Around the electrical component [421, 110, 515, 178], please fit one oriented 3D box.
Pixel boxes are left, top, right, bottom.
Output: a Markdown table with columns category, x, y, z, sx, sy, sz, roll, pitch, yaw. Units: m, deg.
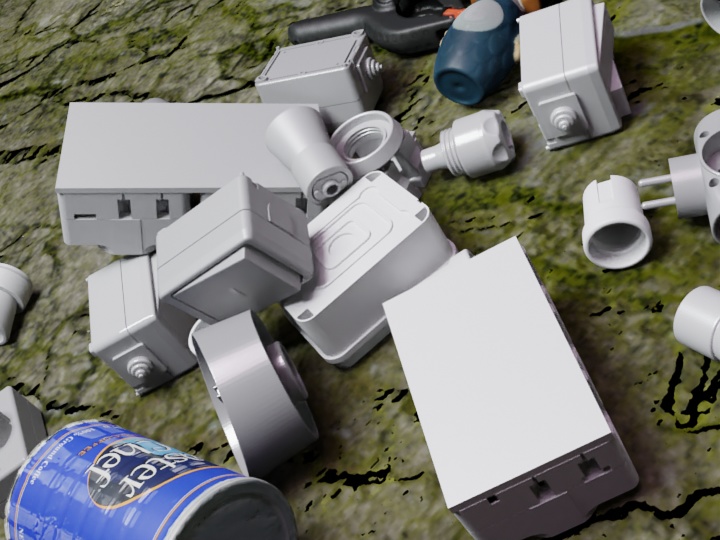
| category | x | y | z | sx | sy | sz | roll | pitch | yaw |
| --- | --- | --- | --- | --- | --- | --- | --- | --- | --- |
| electrical component | 0.074 | -0.085 | 0.751 | 0.062 | 0.043 | 0.043 | -17 | 45 | 22 |

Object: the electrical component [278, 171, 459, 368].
| category | x | y | z | sx | sy | sz | roll | pitch | yaw |
| --- | --- | --- | --- | --- | --- | --- | --- | --- | --- |
| electrical component | 0.000 | 0.000 | 0.711 | 0.113 | 0.057 | 0.078 | -41 | 42 | -6 |

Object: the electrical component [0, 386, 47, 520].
| category | x | y | z | sx | sy | sz | roll | pitch | yaw |
| --- | --- | --- | --- | --- | --- | --- | --- | --- | --- |
| electrical component | -0.261 | 0.119 | 0.759 | 0.047 | 0.075 | 0.083 | -36 | 41 | 0 |

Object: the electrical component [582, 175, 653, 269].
| category | x | y | z | sx | sy | sz | roll | pitch | yaw |
| --- | --- | --- | --- | --- | --- | --- | --- | --- | --- |
| electrical component | 0.154 | -0.030 | 0.651 | 0.040 | 0.040 | 0.046 | -17 | 39 | 20 |

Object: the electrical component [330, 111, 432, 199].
| category | x | y | z | sx | sy | sz | roll | pitch | yaw |
| --- | --- | --- | --- | --- | --- | --- | --- | --- | --- |
| electrical component | 0.012 | -0.076 | 0.774 | 0.058 | 0.057 | 0.078 | 5 | 55 | 36 |

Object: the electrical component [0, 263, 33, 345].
| category | x | y | z | sx | sy | sz | roll | pitch | yaw |
| --- | --- | --- | --- | --- | --- | --- | --- | --- | --- |
| electrical component | -0.303 | 0.028 | 0.895 | 0.045 | 0.045 | 0.055 | -6 | 49 | 29 |

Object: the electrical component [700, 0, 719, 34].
| category | x | y | z | sx | sy | sz | roll | pitch | yaw |
| --- | --- | --- | --- | --- | --- | --- | --- | --- | --- |
| electrical component | 0.259 | -0.202 | 0.736 | 0.077 | 0.043 | 0.079 | -47 | 43 | -13 |

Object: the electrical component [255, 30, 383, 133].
| category | x | y | z | sx | sy | sz | roll | pitch | yaw |
| --- | --- | --- | --- | --- | --- | --- | --- | --- | --- |
| electrical component | -0.024 | -0.145 | 0.856 | 0.096 | 0.061 | 0.061 | -6 | 36 | 22 |

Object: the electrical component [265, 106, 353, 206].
| category | x | y | z | sx | sy | sz | roll | pitch | yaw |
| --- | --- | --- | --- | --- | --- | --- | --- | --- | --- |
| electrical component | -0.033 | -0.075 | 0.735 | 0.044 | 0.044 | 0.065 | -34 | 54 | 2 |

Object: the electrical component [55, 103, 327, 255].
| category | x | y | z | sx | sy | sz | roll | pitch | yaw |
| --- | --- | --- | --- | --- | --- | --- | --- | --- | --- |
| electrical component | -0.121 | -0.069 | 0.795 | 0.186 | 0.060 | 0.105 | -1 | 42 | -7 |

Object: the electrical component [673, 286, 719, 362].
| category | x | y | z | sx | sy | sz | roll | pitch | yaw |
| --- | --- | --- | --- | --- | --- | --- | --- | --- | --- |
| electrical component | 0.198 | 0.034 | 0.562 | 0.044 | 0.044 | 0.065 | -45 | 37 | -10 |

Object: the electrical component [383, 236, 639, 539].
| category | x | y | z | sx | sy | sz | roll | pitch | yaw |
| --- | --- | --- | --- | --- | --- | --- | --- | --- | --- |
| electrical component | 0.080 | 0.067 | 0.593 | 0.089 | 0.061 | 0.150 | -27 | 42 | 9 |

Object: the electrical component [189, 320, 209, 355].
| category | x | y | z | sx | sy | sz | roll | pitch | yaw |
| --- | --- | --- | --- | --- | --- | --- | --- | --- | --- |
| electrical component | -0.087 | 0.054 | 0.727 | 0.040 | 0.046 | 0.040 | -18 | 44 | 18 |

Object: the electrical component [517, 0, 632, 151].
| category | x | y | z | sx | sy | sz | roll | pitch | yaw |
| --- | --- | --- | --- | --- | --- | --- | --- | --- | --- |
| electrical component | 0.146 | -0.131 | 0.732 | 0.061 | 0.061 | 0.096 | -14 | 46 | 22 |

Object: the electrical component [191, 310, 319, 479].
| category | x | y | z | sx | sy | sz | roll | pitch | yaw |
| --- | --- | --- | --- | --- | --- | --- | --- | --- | --- |
| electrical component | -0.068 | 0.076 | 0.660 | 0.064 | 0.099 | 0.099 | -28 | 42 | -1 |

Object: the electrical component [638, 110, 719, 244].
| category | x | y | z | sx | sy | sz | roll | pitch | yaw |
| --- | --- | --- | --- | --- | --- | --- | --- | --- | --- |
| electrical component | 0.204 | -0.051 | 0.630 | 0.079 | 0.044 | 0.077 | -10 | 47 | 17 |

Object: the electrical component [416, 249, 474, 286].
| category | x | y | z | sx | sy | sz | roll | pitch | yaw |
| --- | --- | --- | --- | --- | --- | --- | --- | --- | --- |
| electrical component | 0.058 | 0.015 | 0.673 | 0.046 | 0.040 | 0.040 | -33 | 41 | 11 |

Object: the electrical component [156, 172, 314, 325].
| category | x | y | z | sx | sy | sz | roll | pitch | yaw |
| --- | --- | --- | --- | --- | --- | --- | --- | --- | --- |
| electrical component | -0.084 | -0.003 | 0.680 | 0.096 | 0.062 | 0.061 | -32 | 47 | 26 |

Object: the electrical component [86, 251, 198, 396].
| category | x | y | z | sx | sy | sz | roll | pitch | yaw |
| --- | --- | --- | --- | --- | --- | --- | --- | --- | --- |
| electrical component | -0.153 | 0.039 | 0.773 | 0.061 | 0.061 | 0.096 | -28 | 42 | 8 |

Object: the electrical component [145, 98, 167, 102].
| category | x | y | z | sx | sy | sz | roll | pitch | yaw |
| --- | --- | --- | --- | --- | --- | --- | --- | --- | --- |
| electrical component | -0.166 | -0.126 | 0.946 | 0.055 | 0.045 | 0.045 | 18 | 64 | 42 |
